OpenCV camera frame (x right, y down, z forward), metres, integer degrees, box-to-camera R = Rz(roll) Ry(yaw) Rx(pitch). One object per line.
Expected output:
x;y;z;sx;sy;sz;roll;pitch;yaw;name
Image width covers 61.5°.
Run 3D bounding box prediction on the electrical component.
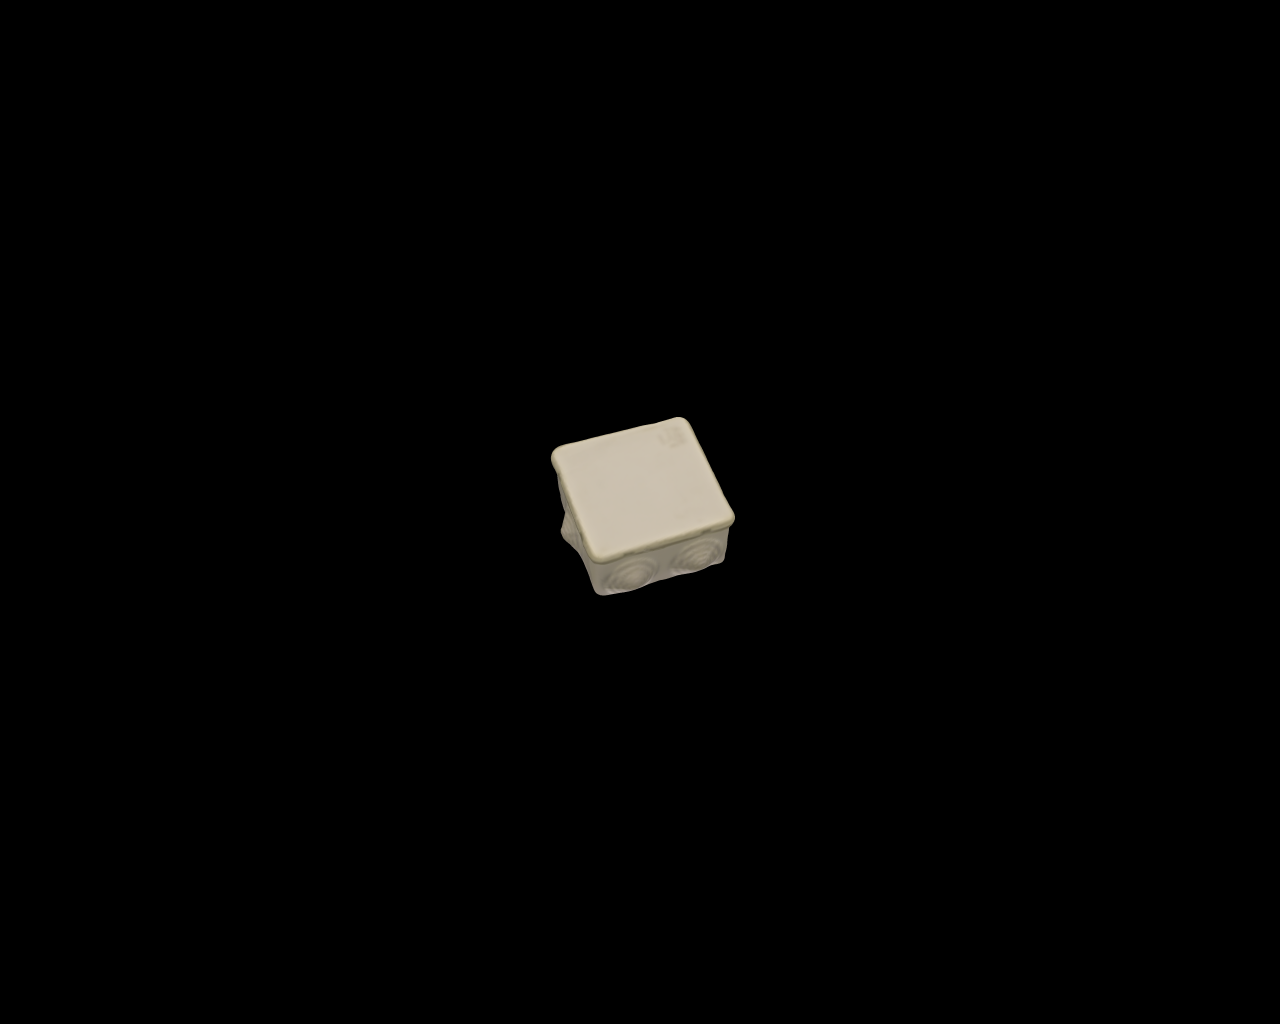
0.001;-0.003;0.650;0.100;0.100;0.048;-15;-35;-11;electrical component
